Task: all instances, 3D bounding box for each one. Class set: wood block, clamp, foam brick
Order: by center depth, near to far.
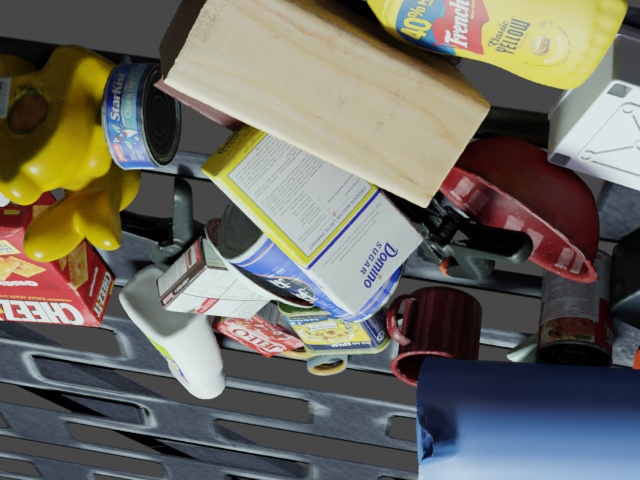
[{"bbox_3d":[0.001,-0.115,0.744,0.205,0.091,0.090,24,109,-21],"label":"wood block"},{"bbox_3d":[-0.078,-0.129,0.815,0.078,0.053,0.051,28,146,-26],"label":"foam brick"},{"bbox_3d":[0.116,-0.004,0.915,0.165,0.036,0.210,35,171,24],"label":"clamp"},{"bbox_3d":[-0.140,-0.008,1.053,0.120,0.039,0.171,-12,150,32],"label":"clamp"}]

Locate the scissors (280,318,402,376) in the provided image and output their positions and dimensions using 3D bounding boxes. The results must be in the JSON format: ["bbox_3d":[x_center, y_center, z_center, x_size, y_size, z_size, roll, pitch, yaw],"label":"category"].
[{"bbox_3d":[0.018,0.112,1.223,0.096,0.016,0.202,19,149,-13],"label":"scissors"}]

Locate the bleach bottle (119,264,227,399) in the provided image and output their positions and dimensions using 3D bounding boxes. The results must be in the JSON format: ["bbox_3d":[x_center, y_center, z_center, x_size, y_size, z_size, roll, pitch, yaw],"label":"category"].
[{"bbox_3d":[-0.152,0.127,1.237,0.103,0.068,0.251,39,162,27],"label":"bleach bottle"}]

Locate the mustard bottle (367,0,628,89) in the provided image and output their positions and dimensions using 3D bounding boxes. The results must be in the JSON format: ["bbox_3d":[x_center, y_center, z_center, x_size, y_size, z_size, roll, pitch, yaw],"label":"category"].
[{"bbox_3d":[0.095,-0.160,0.699,0.191,0.058,0.096,15,151,-4],"label":"mustard bottle"}]

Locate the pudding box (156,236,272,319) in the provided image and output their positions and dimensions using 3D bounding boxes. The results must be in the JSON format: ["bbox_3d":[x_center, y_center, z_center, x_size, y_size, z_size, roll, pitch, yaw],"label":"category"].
[{"bbox_3d":[-0.094,0.040,1.073,0.113,0.039,0.090,8,143,-38],"label":"pudding box"}]

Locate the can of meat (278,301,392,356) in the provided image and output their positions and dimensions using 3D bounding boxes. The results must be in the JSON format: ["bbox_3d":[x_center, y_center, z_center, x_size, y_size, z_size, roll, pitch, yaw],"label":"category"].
[{"bbox_3d":[0.016,0.076,1.124,0.102,0.057,0.084,-5,144,25],"label":"can of meat"}]

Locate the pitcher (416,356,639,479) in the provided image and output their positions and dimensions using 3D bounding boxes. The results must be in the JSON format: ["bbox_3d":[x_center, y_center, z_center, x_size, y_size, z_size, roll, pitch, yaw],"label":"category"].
[{"bbox_3d":[0.212,0.170,0.957,0.243,0.149,0.145,-1,133,17],"label":"pitcher"}]

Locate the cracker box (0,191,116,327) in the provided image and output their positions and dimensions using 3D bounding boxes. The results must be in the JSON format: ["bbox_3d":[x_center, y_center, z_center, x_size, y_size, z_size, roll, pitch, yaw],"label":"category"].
[{"bbox_3d":[-0.333,0.014,1.123,0.164,0.072,0.213,3,149,15],"label":"cracker box"}]

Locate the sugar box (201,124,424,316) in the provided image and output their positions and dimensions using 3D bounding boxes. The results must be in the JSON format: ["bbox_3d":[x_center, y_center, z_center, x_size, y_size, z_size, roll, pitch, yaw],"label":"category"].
[{"bbox_3d":[-0.004,-0.029,0.869,0.176,0.093,0.048,47,172,-28],"label":"sugar box"}]

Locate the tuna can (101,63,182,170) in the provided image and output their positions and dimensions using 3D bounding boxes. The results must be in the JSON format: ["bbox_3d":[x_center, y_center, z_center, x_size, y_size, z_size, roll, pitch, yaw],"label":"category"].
[{"bbox_3d":[-0.141,-0.099,0.854,0.034,0.086,0.086,1,148,14],"label":"tuna can"}]

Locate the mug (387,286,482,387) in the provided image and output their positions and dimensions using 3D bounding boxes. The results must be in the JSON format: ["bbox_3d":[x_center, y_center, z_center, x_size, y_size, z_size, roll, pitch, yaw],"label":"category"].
[{"bbox_3d":[0.114,0.096,1.096,0.117,0.081,0.093,28,146,-27],"label":"mug"}]

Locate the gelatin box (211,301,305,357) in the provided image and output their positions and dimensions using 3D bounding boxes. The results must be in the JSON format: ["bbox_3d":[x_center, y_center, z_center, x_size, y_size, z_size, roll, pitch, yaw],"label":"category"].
[{"bbox_3d":[-0.066,0.099,1.214,0.089,0.030,0.073,33,144,-31],"label":"gelatin box"}]

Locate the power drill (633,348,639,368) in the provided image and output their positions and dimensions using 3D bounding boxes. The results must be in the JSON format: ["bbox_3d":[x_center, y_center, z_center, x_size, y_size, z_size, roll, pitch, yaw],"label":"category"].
[{"bbox_3d":[0.436,0.153,1.106,0.187,0.057,0.185,25,147,-21],"label":"power drill"}]

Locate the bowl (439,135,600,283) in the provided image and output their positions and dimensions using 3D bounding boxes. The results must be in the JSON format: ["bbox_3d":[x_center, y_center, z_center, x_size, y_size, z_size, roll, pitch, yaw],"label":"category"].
[{"bbox_3d":[0.164,-0.034,0.849,0.162,0.055,0.162,36,174,4],"label":"bowl"}]

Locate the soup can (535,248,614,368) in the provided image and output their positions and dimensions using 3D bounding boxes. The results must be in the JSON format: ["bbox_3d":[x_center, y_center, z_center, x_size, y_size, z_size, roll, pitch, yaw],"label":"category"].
[{"bbox_3d":[0.236,0.064,0.982,0.068,0.102,0.068,9,150,5],"label":"soup can"}]

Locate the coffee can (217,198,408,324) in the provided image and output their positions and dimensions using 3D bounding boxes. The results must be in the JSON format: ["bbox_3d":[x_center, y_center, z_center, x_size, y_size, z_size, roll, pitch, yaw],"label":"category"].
[{"bbox_3d":[-0.006,0.001,0.959,0.140,0.102,0.103,29,145,-27],"label":"coffee can"}]
